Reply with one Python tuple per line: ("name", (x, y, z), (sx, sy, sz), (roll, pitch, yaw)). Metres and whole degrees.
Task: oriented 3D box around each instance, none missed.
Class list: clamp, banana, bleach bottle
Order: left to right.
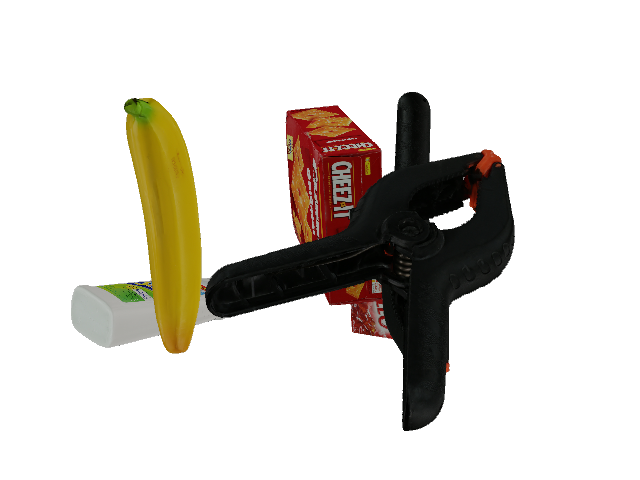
("banana", (-0.108, -0.018, 0.727), (0.037, 0.198, 0.069), (3, 33, 16))
("bleach bottle", (-0.210, 0.087, 1.475), (0.250, 0.068, 0.103), (-9, 25, -44))
("clamp", (0.068, 0.002, 0.825), (0.036, 0.210, 0.165), (1, -41, -15))
("clamp", (0.045, 0.015, 0.499), (0.171, 0.039, 0.120), (-34, 61, -30))

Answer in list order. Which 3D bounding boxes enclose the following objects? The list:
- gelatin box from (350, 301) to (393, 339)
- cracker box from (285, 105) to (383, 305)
("gelatin box", (0.074, 0.077, 1.332), (0.073, 0.089, 0.030), (7, 30, 23))
("cracker box", (0.014, -0.045, 1.167), (0.072, 0.164, 0.214), (-7, 20, -8))
